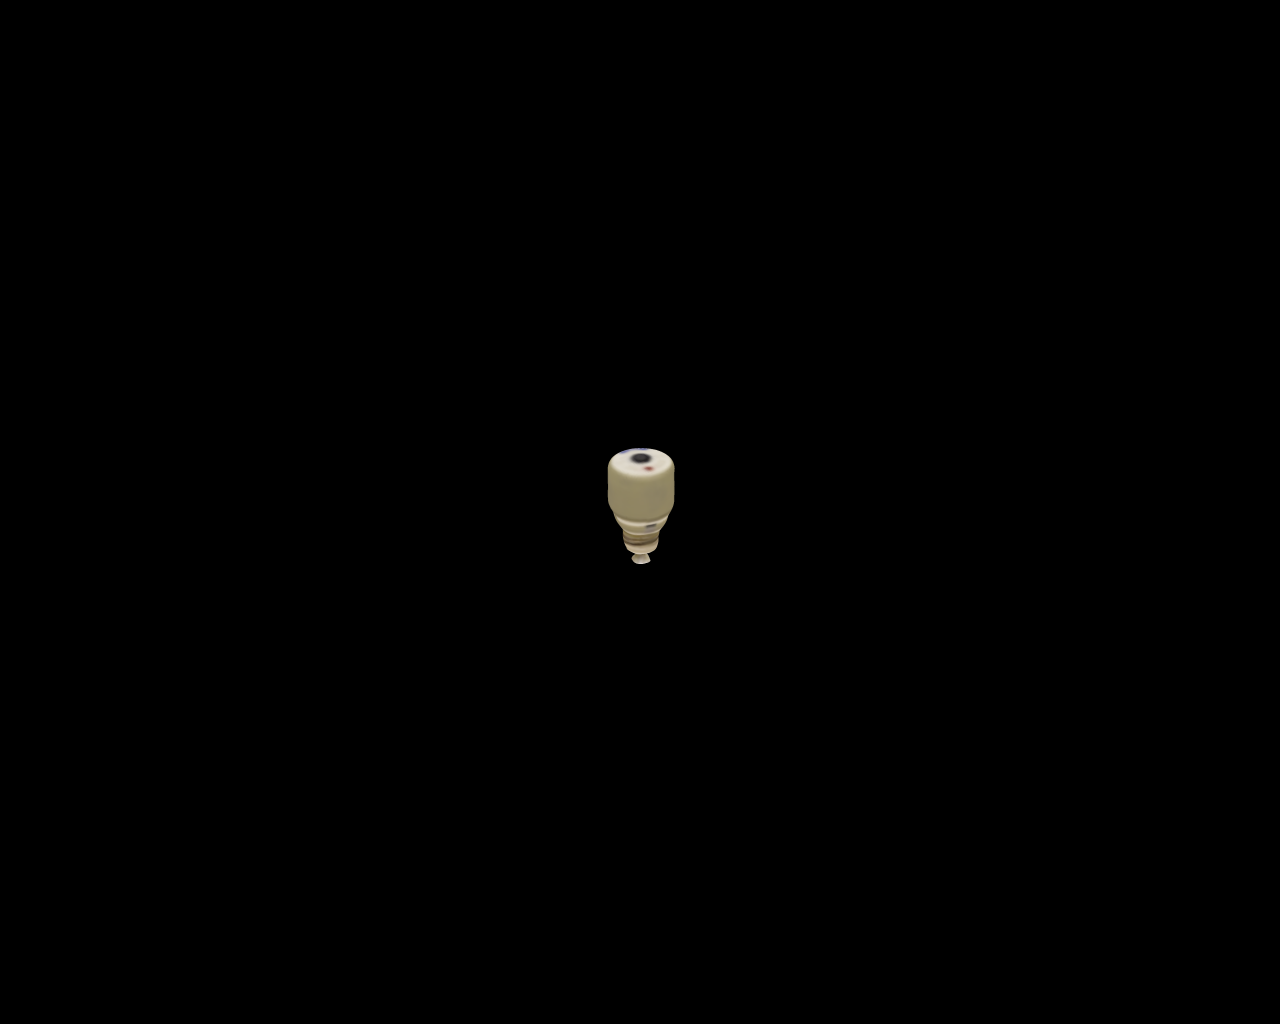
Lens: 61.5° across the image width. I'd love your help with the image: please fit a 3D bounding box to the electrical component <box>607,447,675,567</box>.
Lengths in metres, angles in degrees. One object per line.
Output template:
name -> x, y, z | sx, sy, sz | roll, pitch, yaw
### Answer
electrical component -> 0.001, -0.003, 0.650 | 0.040, 0.078, 0.040 | 0, 31, 0
